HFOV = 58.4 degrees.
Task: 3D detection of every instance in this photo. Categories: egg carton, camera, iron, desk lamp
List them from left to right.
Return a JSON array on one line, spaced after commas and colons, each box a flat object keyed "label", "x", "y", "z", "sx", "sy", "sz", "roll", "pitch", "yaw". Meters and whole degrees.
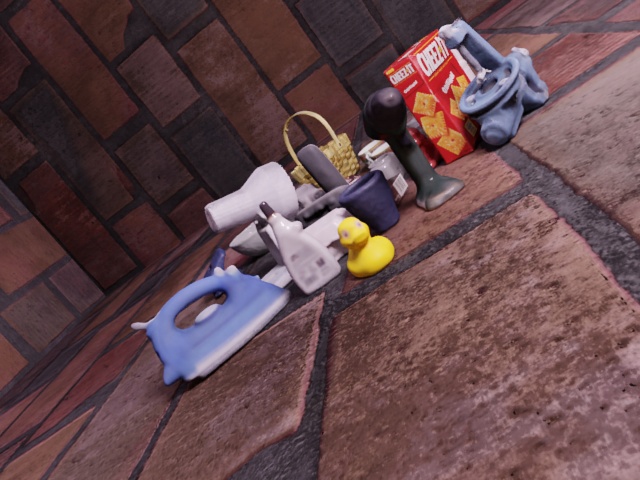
[{"label": "iron", "x": -0.187, "y": 0.126, "z": 0.989, "sx": 0.258, "sy": 0.141, "sz": 0.118, "roll": -40, "pitch": 13, "yaw": -10}, {"label": "desk lamp", "x": -0.112, "y": -0.020, "z": 1.134, "sx": 0.203, "sy": 0.214, "sz": 0.117, "roll": -43, "pitch": 14, "yaw": -21}, {"label": "camera", "x": -0.053, "y": -0.062, "z": 1.379, "sx": 0.137, "sy": 0.101, "sz": 0.142, "roll": -44, "pitch": 15, "yaw": -27}, {"label": "egg carton", "x": 0.010, "y": 0.004, "z": 1.050, "sx": 0.150, "sy": 0.069, "sz": 0.107, "roll": -34, "pitch": 13, "yaw": 14}]

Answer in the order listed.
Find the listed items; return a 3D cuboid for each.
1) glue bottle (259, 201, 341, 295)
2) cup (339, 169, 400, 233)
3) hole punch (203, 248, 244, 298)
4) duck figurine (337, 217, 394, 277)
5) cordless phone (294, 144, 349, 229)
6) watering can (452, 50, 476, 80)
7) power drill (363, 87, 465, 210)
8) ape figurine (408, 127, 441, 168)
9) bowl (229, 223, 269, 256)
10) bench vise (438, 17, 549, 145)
[{"label": "glue bottle", "x": -0.043, "y": 0.005, "z": 0.951, "sx": 0.078, "sy": 0.173, "sz": 0.037, "roll": -35, "pitch": 13, "yaw": 10}, {"label": "cup", "x": 0.093, "y": -0.064, "z": 1.005, "sx": 0.091, "sy": 0.095, "sz": 0.117, "roll": -35, "pitch": 13, "yaw": 10}, {"label": "hole punch", "x": -0.258, "y": 0.082, "z": 1.447, "sx": 0.101, "sy": 0.091, "sz": 0.108, "roll": -40, "pitch": 13, "yaw": -11}, {"label": "duck figurine", "x": 0.060, "y": 0.003, "z": 0.880, "sx": 0.077, "sy": 0.086, "sz": 0.104, "roll": -39, "pitch": 13, "yaw": -5}, {"label": "cordless phone", "x": -0.005, "y": -0.098, "z": 1.187, "sx": 0.147, "sy": 0.185, "sz": 0.094, "roll": -32, "pitch": 14, "yaw": 24}, {"label": "watering can", "x": 0.294, "y": -0.366, "z": 1.301, "sx": 0.101, "sy": 0.194, "sz": 0.173, "roll": -34, "pitch": 13, "yaw": 14}, {"label": "power drill", "x": 0.142, "y": -0.154, "z": 0.933, "sx": 0.075, "sy": 0.208, "sz": 0.229, "roll": -37, "pitch": 13, "yaw": 1}, {"label": "ape figurine", "x": 0.199, "y": -0.183, "z": 1.145, "sx": 0.078, "sy": 0.092, "sz": 0.076, "roll": -36, "pitch": 13, "yaw": 8}, {"label": "bowl", "x": -0.154, "y": -0.008, "z": 1.519, "sx": 0.167, "sy": 0.075, "sz": 0.167, "roll": -35, "pitch": 13, "yaw": 10}, {"label": "bench vise", "x": 0.291, "y": -0.295, "z": 1.002, "sx": 0.121, "sy": 0.220, "sz": 0.208, "roll": -27, "pitch": 16, "yaw": 37}]
